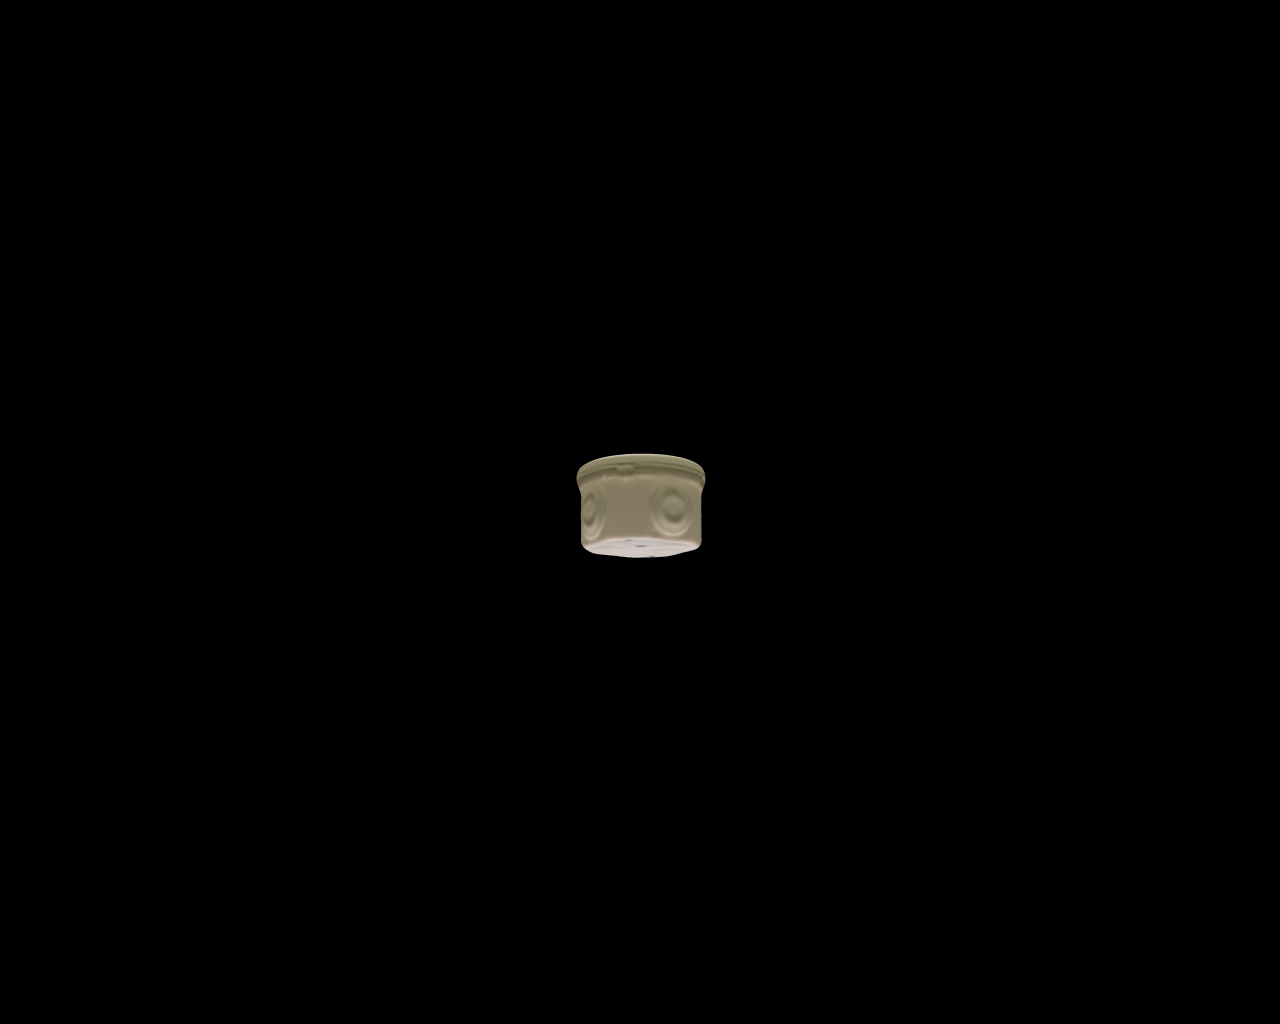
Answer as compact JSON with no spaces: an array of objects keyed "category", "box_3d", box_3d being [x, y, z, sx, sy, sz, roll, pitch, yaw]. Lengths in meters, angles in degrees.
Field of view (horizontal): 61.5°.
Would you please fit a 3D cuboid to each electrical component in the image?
[{"category":"electrical component","box_3d":[0.001,-0.003,0.650,0.080,0.051,0.080,0,-12,0]}]
